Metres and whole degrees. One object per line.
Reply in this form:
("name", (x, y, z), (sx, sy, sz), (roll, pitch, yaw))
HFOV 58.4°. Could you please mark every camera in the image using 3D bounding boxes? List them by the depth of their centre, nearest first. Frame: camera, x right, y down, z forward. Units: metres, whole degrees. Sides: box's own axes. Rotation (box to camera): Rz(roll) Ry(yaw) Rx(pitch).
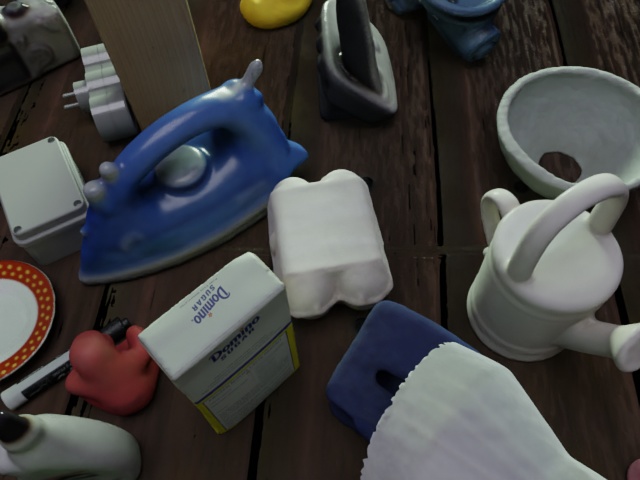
("camera", (-0.400, -0.270, 0.707), (0.143, 0.101, 0.136), (-33, 63, -16))

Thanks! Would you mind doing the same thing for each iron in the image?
("iron", (-0.139, -0.065, 0.549), (0.259, 0.141, 0.118), (-38, 64, -19))

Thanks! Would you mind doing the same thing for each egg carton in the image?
("egg carton", (0.005, 0.002, 0.546), (0.107, 0.069, 0.150), (-10, 59, -4))

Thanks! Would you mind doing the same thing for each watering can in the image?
("watering can", (0.190, 0.022, 0.454), (0.172, 0.194, 0.101), (36, 67, 21))

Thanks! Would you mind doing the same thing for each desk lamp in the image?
("desk lamp", (0.126, 0.177, 0.351), (0.202, 0.214, 0.118), (32, 65, 20))

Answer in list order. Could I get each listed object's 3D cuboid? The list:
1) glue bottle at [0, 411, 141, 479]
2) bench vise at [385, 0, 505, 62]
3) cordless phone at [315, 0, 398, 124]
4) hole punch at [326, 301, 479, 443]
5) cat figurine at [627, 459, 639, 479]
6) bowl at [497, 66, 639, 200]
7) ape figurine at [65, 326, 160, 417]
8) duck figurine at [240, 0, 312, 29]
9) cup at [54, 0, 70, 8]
("glue bottle", (-0.187, 0.148, 0.404), (0.078, 0.173, 0.037), (-16, 59, -7))
("bench vise", (0.134, -0.338, 0.658), (0.207, 0.220, 0.122), (36, 66, 21))
("cordless phone", (0.039, -0.232, 0.618), (0.094, 0.185, 0.147), (-7, 59, -1))
("hole punch", (0.068, 0.119, 0.460), (0.108, 0.091, 0.101), (30, 65, 19))
("cat figurine", (0.281, 0.202, 0.386), (0.067, 0.118, 0.127), (-9, 59, -3))
("bowl", (0.260, -0.097, 0.593), (0.167, 0.075, 0.167), (-1, 59, 2))
("ape figurine", (-0.177, 0.104, 0.478), (0.078, 0.092, 0.076), (-21, 60, -10))
("duck figurine", (-0.059, -0.333, 0.741), (0.105, 0.086, 0.077), (-35, 64, -17))
("cup", (-0.362, -0.364, 0.766), (0.118, 0.095, 0.091), (-26, 61, -13))
